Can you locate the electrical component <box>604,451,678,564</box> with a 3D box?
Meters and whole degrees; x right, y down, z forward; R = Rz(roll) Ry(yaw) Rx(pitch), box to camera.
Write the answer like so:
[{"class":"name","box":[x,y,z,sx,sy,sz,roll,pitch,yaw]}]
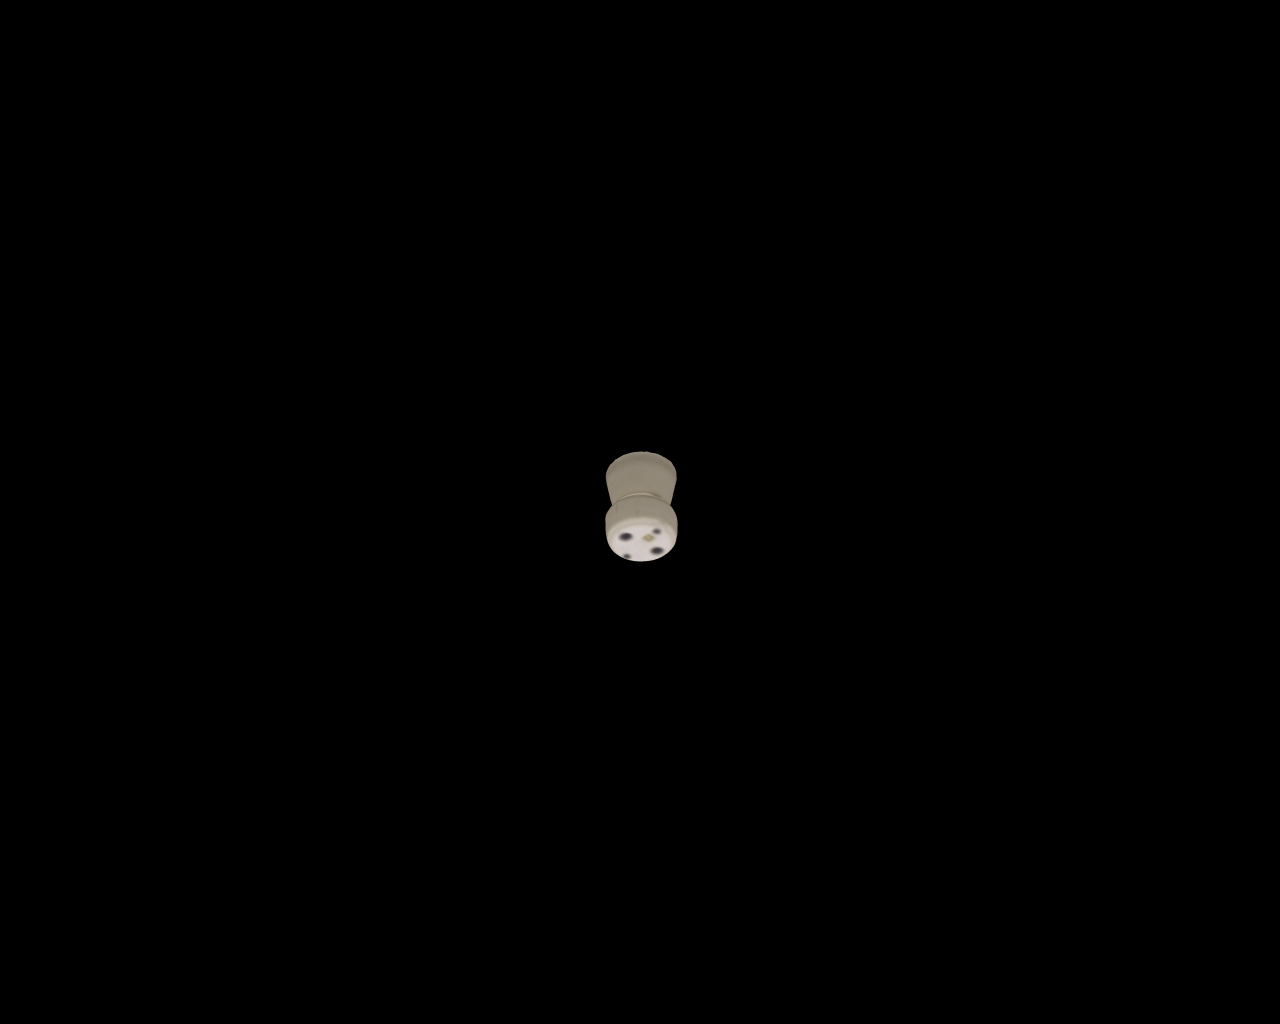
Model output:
[{"class":"electrical component","box":[0.001,-0.003,0.650,0.045,0.055,0.044,0,-39,0]}]
